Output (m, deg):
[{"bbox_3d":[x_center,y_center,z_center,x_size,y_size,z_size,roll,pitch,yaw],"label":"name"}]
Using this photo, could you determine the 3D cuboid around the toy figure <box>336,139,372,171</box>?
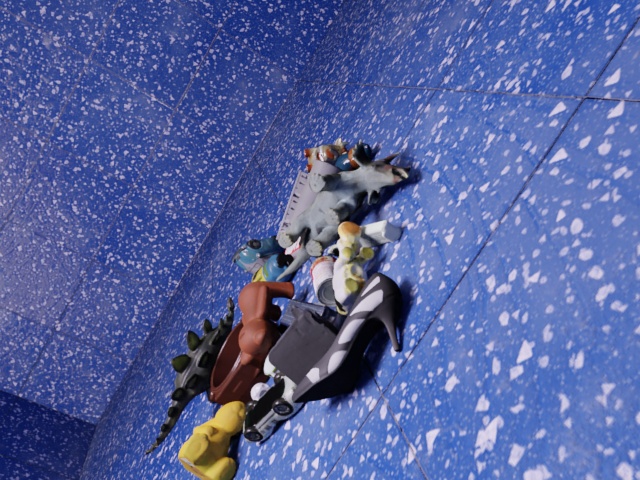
[{"bbox_3d":[0.085,-0.205,1.368,0.058,0.064,0.154,-28,1,-36],"label":"toy figure"}]

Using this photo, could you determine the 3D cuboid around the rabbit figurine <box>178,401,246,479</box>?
[{"bbox_3d":[-0.222,0.439,1.190,0.173,0.122,0.162,-55,4,-31],"label":"rabbit figurine"}]

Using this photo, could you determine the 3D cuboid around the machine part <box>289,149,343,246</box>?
[{"bbox_3d":[-0.008,-0.101,1.287,0.243,0.079,0.079,-67,18,-2],"label":"machine part"}]

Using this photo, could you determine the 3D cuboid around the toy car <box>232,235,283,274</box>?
[{"bbox_3d":[-0.168,0.055,1.571,0.109,0.161,0.103,-44,67,44],"label":"toy car"}]

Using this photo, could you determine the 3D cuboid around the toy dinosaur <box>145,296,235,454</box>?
[{"bbox_3d":[-0.321,0.343,1.408,0.198,0.105,0.471,78,-155,-53],"label":"toy dinosaur"}]

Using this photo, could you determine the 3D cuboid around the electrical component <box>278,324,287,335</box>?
[{"bbox_3d":[-0.075,0.202,1.245,0.094,0.021,0.063,-60,19,2],"label":"electrical component"}]

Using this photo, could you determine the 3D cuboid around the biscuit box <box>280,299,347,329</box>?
[{"bbox_3d":[-0.016,0.161,1.087,0.063,0.059,0.203,-66,19,-11],"label":"biscuit box"}]

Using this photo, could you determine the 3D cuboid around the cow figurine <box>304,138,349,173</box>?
[{"bbox_3d":[0.020,-0.231,1.511,0.195,0.127,0.085,-95,-6,-85],"label":"cow figurine"}]

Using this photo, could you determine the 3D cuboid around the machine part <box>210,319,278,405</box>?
[{"bbox_3d":[-0.186,0.293,1.308,0.201,0.087,0.201,-55,18,20],"label":"machine part"}]

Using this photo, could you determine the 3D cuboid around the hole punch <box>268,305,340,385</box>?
[{"bbox_3d":[-0.015,0.189,0.950,0.116,0.142,0.092,-50,-5,5],"label":"hole punch"}]

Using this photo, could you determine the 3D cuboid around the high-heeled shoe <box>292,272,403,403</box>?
[{"bbox_3d":[0.035,0.160,0.883,0.249,0.086,0.145,-33,48,22],"label":"high-heeled shoe"}]

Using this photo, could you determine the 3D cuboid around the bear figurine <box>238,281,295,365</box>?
[{"bbox_3d":[-0.120,0.182,1.199,0.120,0.132,0.196,-60,30,28],"label":"bear figurine"}]

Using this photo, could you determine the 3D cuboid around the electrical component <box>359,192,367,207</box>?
[{"bbox_3d":[0.075,-0.106,1.265,0.119,0.048,0.075,-45,24,44],"label":"electrical component"}]

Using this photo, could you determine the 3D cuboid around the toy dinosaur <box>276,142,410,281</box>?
[{"bbox_3d":[0.029,-0.064,1.171,0.192,0.131,0.404,-29,-13,-43],"label":"toy dinosaur"}]

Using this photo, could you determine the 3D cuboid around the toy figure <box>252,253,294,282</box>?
[{"bbox_3d":[-0.124,0.091,1.452,0.180,0.082,0.089,-49,10,45],"label":"toy figure"}]

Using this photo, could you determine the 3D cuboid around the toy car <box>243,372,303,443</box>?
[{"bbox_3d":[-0.095,0.330,1.057,0.201,0.056,0.073,-50,27,33],"label":"toy car"}]

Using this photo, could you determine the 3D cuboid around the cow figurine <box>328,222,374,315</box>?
[{"bbox_3d":[0.055,0.052,1.012,0.098,0.068,0.167,121,152,-50],"label":"cow figurine"}]
